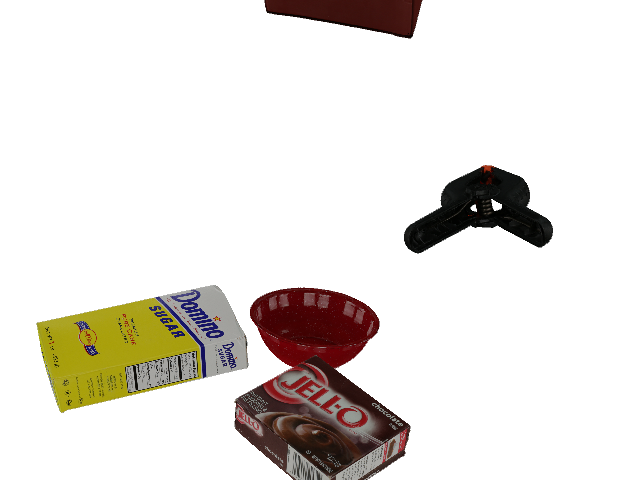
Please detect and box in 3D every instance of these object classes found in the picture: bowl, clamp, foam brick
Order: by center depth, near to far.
[{"bbox_3d":[0.014,-0.141,0.526,0.078,0.053,0.051,12,-25,10],"label":"foam brick"},{"bbox_3d":[0.151,-0.028,0.931,0.120,0.039,0.171,6,26,20],"label":"clamp"},{"bbox_3d":[-0.009,0.117,1.328,0.162,0.055,0.162,5,22,-2],"label":"bowl"}]

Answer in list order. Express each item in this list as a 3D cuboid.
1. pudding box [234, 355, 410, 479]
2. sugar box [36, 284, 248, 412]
[{"bbox_3d":[0.000,0.148,0.848,0.089,0.039,0.114,-26,47,-37],"label":"pudding box"},{"bbox_3d":[-0.164,0.096,0.981,0.176,0.048,0.093,-14,35,-17],"label":"sugar box"}]
